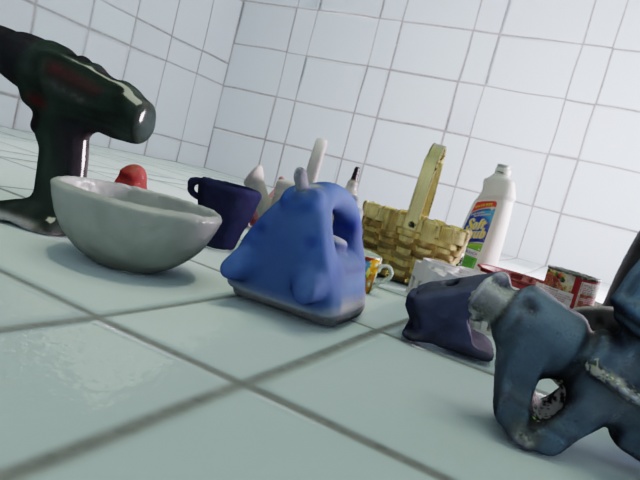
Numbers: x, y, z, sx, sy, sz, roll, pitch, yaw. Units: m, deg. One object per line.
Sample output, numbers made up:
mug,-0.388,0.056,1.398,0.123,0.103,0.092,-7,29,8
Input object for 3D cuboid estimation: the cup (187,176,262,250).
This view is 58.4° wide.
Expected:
cup,-0.149,-0.038,0.821,0.117,0.095,0.092,17,7,21

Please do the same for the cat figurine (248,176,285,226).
cat figurine,-0.092,-0.069,1.119,0.127,0.118,0.067,19,7,30

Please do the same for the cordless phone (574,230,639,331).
cordless phone,0.323,0.062,0.638,0.148,0.185,0.093,11,8,-34

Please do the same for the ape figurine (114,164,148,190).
ape figurine,-0.247,-0.053,0.733,0.077,0.092,0.076,18,7,25

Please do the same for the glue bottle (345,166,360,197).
glue bottle,0.050,-0.060,1.118,0.037,0.173,0.078,20,8,39

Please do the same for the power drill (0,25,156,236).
power drill,-0.307,-0.119,0.641,0.229,0.208,0.076,15,6,4

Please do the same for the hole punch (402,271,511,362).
hole punch,0.142,0.067,0.600,0.101,0.091,0.109,16,6,12

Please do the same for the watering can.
watering can,-0.031,-0.066,0.891,0.173,0.194,0.100,12,7,-21

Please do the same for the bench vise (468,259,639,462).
bench vise,0.212,0.045,0.363,0.207,0.220,0.121,15,6,-3

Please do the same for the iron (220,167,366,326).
iron,0.006,0.002,0.617,0.118,0.141,0.259,17,7,20

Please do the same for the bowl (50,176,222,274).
bowl,-0.187,-0.010,0.575,0.167,0.075,0.167,15,6,-1
